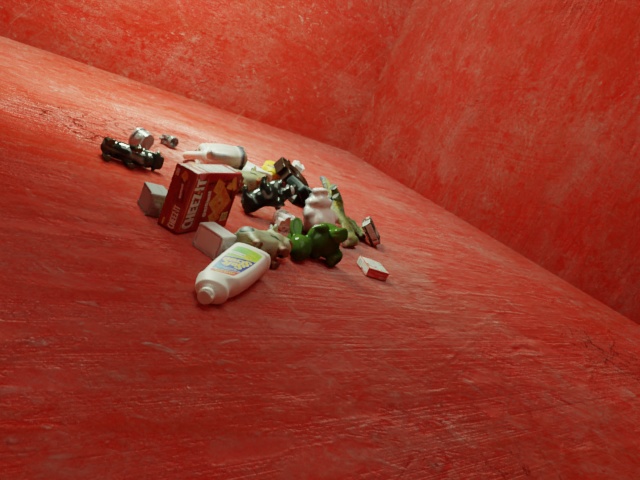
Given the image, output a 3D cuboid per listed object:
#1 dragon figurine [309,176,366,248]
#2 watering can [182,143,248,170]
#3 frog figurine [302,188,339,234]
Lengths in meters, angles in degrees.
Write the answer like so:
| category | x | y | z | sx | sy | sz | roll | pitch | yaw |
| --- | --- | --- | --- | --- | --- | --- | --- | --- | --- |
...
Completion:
| category | x | y | z | sx | sy | sz | roll | pitch | yaw |
| --- | --- | --- | --- | --- | --- | --- | --- | --- | --- |
| dragon figurine | 0.079 | -0.092 | 1.889 | 0.240 | 0.121 | 0.418 | 51 | 16 | -19 |
| watering can | -0.364 | -0.296 | 1.853 | 0.225 | 0.103 | 0.349 | -1 | 8 | -29 |
| frog figurine | 0.005 | -0.085 | 1.682 | 0.137 | 0.157 | 0.125 | 15 | 19 | -29 |
